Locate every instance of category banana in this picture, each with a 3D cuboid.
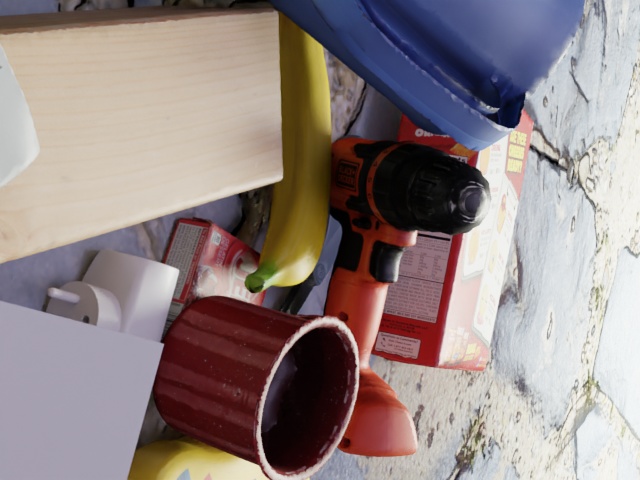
[{"bbox_3d":[-0.013,-0.053,0.658,0.069,0.037,0.198,64,29,-68],"label":"banana"}]

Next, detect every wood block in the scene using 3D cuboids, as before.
[{"bbox_3d":[-0.113,-0.056,0.484,0.205,0.090,0.091,-21,116,-52],"label":"wood block"}]

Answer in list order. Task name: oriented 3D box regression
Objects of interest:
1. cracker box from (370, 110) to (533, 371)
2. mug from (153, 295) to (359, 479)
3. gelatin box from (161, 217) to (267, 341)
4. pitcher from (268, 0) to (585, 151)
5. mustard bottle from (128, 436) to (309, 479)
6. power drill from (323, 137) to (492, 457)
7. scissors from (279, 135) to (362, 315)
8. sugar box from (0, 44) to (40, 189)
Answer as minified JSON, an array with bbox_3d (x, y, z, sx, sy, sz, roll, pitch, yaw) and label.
[{"bbox_3d":[0.099,-0.010,0.818,0.164,0.072,0.214,19,81,-68],"label":"cracker box"},{"bbox_3d":[-0.030,0.072,0.594,0.117,0.082,0.093,-37,130,-43],"label":"mug"},{"bbox_3d":[-0.067,0.040,0.634,0.073,0.030,0.089,37,68,-54],"label":"gelatin box"},{"bbox_3d":[0.019,-0.156,0.544,0.242,0.149,0.145,29,87,-36],"label":"pitcher"},{"bbox_3d":[-0.081,0.160,0.618,0.191,0.058,0.096,-16,113,-54],"label":"mustard bottle"},{"bbox_3d":[0.039,0.032,0.652,0.057,0.185,0.188,7,97,-20],"label":"power drill"},{"bbox_3d":[-0.005,0.001,0.732,0.201,0.016,0.096,-44,131,-42],"label":"scissors"},{"bbox_3d":[-0.168,-0.063,0.320,0.048,0.176,0.093,-49,136,-39],"label":"sugar box"}]
